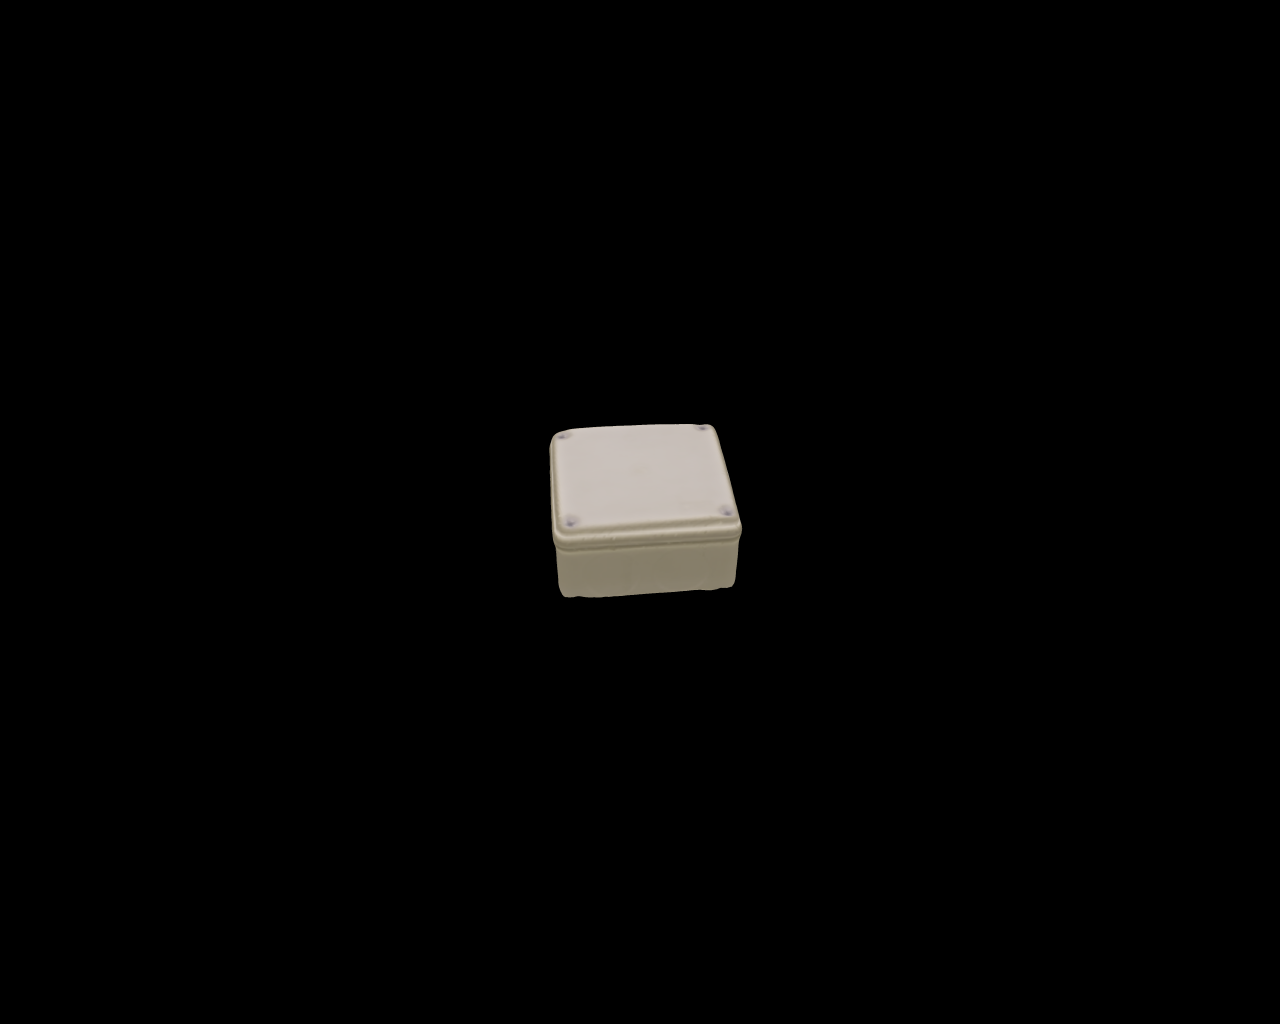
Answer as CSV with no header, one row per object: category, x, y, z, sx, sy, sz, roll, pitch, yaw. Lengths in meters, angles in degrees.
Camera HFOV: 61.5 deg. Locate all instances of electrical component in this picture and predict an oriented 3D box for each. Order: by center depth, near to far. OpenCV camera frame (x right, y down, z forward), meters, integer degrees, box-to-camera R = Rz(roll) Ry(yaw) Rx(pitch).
electrical component,0.001,-0.003,0.650,0.109,0.056,0.109,-3,37,-4
